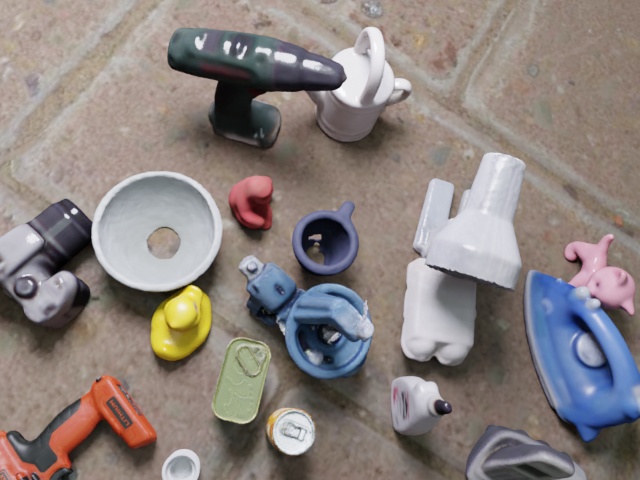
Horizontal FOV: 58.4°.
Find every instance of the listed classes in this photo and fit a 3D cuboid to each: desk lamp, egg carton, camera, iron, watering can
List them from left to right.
[{"bbox_3d":[-0.349,0.020,0.736,0.143,0.100,0.137,43,71,3],"label":"camera"},{"bbox_3d":[0.049,-0.227,0.833,0.173,0.194,0.101,-21,79,-16],"label":"watering can"},{"bbox_3d":[0.170,0.103,0.829,0.107,0.069,0.150,9,73,-8],"label":"egg carton"},{"bbox_3d":[0.206,-0.019,0.794,0.118,0.213,0.203,18,72,-5],"label":"desk lamp"},{"bbox_3d":[0.384,0.150,0.818,0.119,0.141,0.258,-18,78,-15],"label":"iron"}]

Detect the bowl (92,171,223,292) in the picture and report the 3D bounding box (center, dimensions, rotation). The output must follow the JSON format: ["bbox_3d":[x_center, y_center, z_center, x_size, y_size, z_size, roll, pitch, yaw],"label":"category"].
[{"bbox_3d":[-0.218,-0.005,0.782,0.167,0.074,0.167,3,74,-10],"label":"bowl"}]

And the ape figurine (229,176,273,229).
[{"bbox_3d":[-0.091,-0.061,0.813,0.076,0.092,0.078,33,71,0],"label":"ape figurine"}]

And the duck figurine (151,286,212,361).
[{"bbox_3d":[-0.183,0.106,0.751,0.077,0.086,0.105,26,71,-2],"label":"duck figurine"}]

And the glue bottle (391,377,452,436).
[{"bbox_3d":[0.132,0.213,0.735,0.037,0.173,0.078,-2,75,-11],"label":"glue bottle"}]

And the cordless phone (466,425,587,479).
[{"bbox_3d":[0.286,0.302,0.734,0.147,0.185,0.094,24,71,-3],"label":"cordless phone"}]

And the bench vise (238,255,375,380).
[{"bbox_3d":[-0.018,0.098,0.714,0.207,0.219,0.121,22,72,-4],"label":"bench vise"}]

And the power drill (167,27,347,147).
[{"bbox_3d":[-0.091,-0.211,0.794,0.230,0.208,0.076,14,72,-6],"label":"power drill"}]

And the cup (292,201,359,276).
[{"bbox_3d":[0.007,0.003,0.812,0.091,0.095,0.118,32,71,0],"label":"cup"}]

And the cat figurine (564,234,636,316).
[{"bbox_3d":[0.432,0.053,0.867,0.067,0.117,0.128,7,73,-8],"label":"cat figurine"}]
